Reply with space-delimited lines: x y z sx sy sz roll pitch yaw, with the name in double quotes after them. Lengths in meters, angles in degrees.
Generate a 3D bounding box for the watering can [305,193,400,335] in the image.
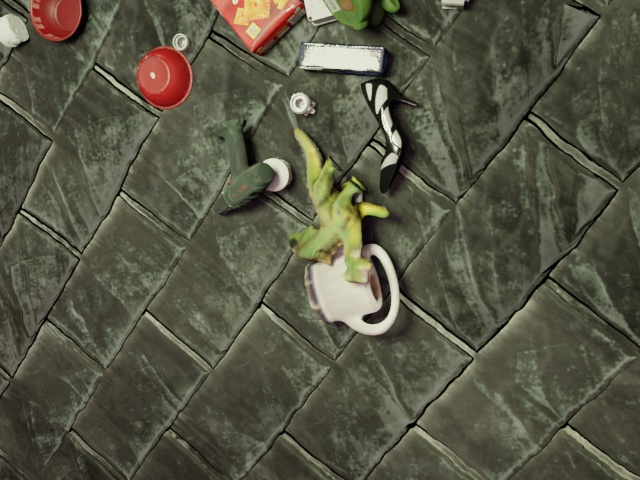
0.064 0.064 1.243 0.223 0.351 0.104 -20 -12 19 "watering can"

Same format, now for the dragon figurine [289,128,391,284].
0.004 -0.060 1.201 0.417 0.240 0.121 48 17 31 "dragon figurine"
